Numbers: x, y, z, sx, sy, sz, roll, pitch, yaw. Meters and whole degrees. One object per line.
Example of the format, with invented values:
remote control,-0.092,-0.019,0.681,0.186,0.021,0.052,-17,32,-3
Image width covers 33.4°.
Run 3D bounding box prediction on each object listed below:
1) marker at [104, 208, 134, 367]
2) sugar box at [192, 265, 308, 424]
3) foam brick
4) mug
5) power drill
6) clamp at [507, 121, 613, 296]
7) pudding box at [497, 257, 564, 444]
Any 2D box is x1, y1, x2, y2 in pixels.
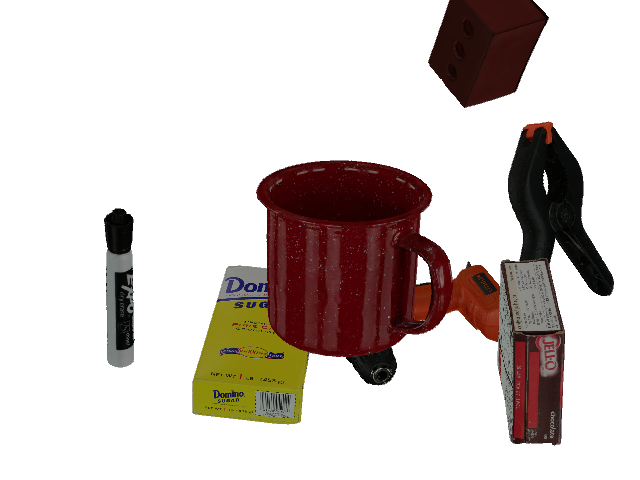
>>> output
marker,-0.135,0.033,0.720,0.020,0.121,0.020,4,31,-3
sugar box,-0.054,0.088,0.959,0.093,0.048,0.176,6,35,1
foam brick,0.121,-0.146,0.780,0.051,0.053,0.078,-22,-29,-24
mug,0.021,0.013,0.574,0.117,0.081,0.093,19,30,35
power drill,0.105,0.084,1.129,0.187,0.057,0.184,-6,28,-12
clamp,0.193,-0.012,0.919,0.120,0.171,0.039,-26,11,-39
pudding box,0.148,0.076,0.754,0.039,0.090,0.113,-1,25,4
